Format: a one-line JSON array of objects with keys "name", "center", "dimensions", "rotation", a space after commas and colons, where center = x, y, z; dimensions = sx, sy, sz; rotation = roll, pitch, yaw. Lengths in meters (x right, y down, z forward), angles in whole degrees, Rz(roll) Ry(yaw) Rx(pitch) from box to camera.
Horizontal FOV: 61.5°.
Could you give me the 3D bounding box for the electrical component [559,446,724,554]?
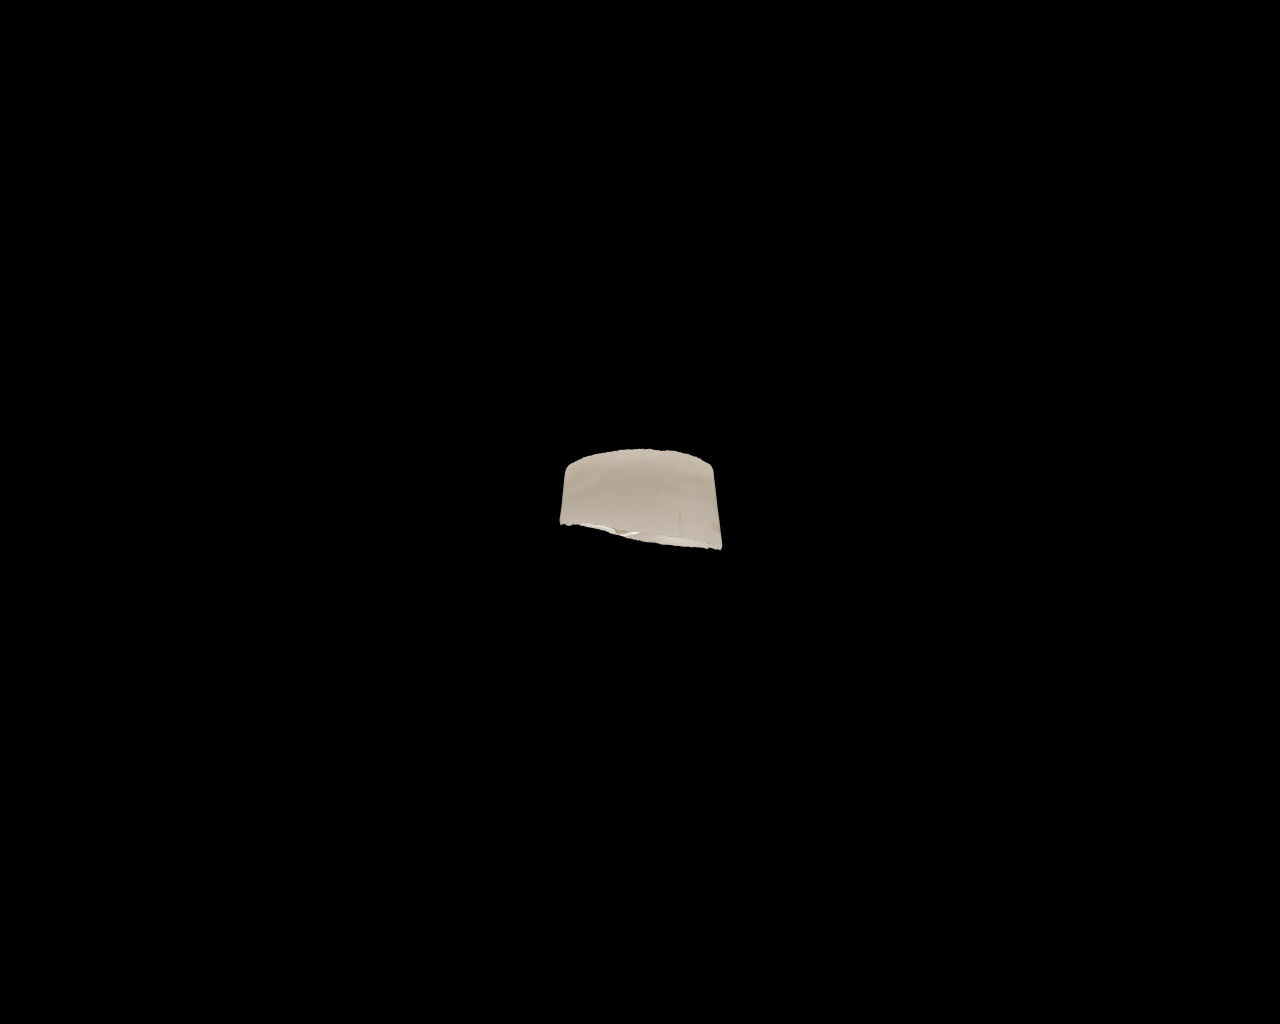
[{"name": "electrical component", "center": [0.001, -0.003, 0.650], "dimensions": [0.099, 0.064, 0.099], "rotation": [0, -14, 0]}]
